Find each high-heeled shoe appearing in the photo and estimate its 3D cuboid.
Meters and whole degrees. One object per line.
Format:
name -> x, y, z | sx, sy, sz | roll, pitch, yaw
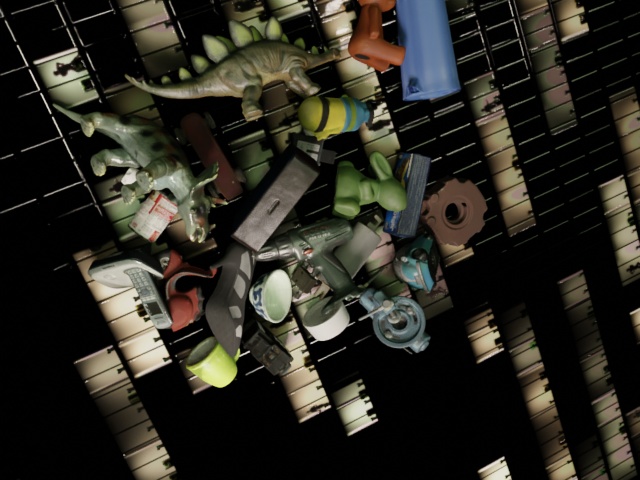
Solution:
high-heeled shoe -> -0.183, 0.127, 1.219 | 0.145, 0.086, 0.248 | -25, 113, -51

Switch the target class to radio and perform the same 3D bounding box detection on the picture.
radio -> -0.099, -0.095, 1.163 | 0.073, 0.131, 0.229 | 36, 105, -18

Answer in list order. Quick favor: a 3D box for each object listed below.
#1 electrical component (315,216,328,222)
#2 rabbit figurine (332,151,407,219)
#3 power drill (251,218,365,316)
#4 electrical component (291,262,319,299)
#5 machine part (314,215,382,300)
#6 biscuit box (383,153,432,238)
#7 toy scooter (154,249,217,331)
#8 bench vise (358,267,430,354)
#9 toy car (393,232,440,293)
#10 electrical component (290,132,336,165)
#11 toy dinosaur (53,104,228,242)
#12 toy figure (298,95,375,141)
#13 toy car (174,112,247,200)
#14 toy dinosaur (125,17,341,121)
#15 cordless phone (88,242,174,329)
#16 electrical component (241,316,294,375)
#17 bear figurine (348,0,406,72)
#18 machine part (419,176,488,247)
electrical component -> -0.001, -0.005, 1.273 | 0.078, 0.045, 0.102 | 41, 87, -15
rabbit figurine -> 0.120, -0.118, 1.255 | 0.170, 0.121, 0.159 | 8, 75, -2
power drill -> -0.010, 0.063, 1.199 | 0.232, 0.086, 0.207 | -26, 74, -12
electrical component -> -0.040, 0.092, 1.268 | 0.021, 0.063, 0.094 | 23, 105, -48
machine part -> 0.069, 0.043, 1.282 | 0.079, 0.079, 0.243 | 39, 86, -17
biscuit box -> 0.210, -0.107, 1.303 | 0.063, 0.059, 0.202 | 9, 96, -28
toy scooter -> -0.295, 0.109, 1.196 | 0.135, 0.075, 0.183 | -4, 95, -12
bench vise -> 0.156, 0.159, 1.235 | 0.129, 0.240, 0.224 | -37, 64, 0
toy car -> 0.230, 0.052, 1.308 | 0.103, 0.162, 0.109 | -9, 123, 25
electrical component -> -0.018, -0.200, 1.239 | 0.119, 0.048, 0.074 | 14, 95, -15
toy dinosaur -> -0.350, -0.178, 1.099 | 0.405, 0.131, 0.192 | 47, 40, 13
toy figure -> 0.036, -0.286, 1.216 | 0.180, 0.082, 0.089 | -10, 125, -19
toy car -> -0.237, -0.183, 1.178 | 0.089, 0.053, 0.202 | -32, 102, -2
toy dinosaur -> -0.161, -0.359, 1.151 | 0.471, 0.105, 0.198 | -24, 96, -20
cordless phone -> -0.390, 0.109, 1.141 | 0.147, 0.089, 0.184 | -14, 105, 22
electrical component -> -0.122, 0.250, 1.242 | 0.058, 0.115, 0.134 | -45, 105, -3
bear figurine -> 0.132, -0.495, 1.202 | 0.132, 0.120, 0.195 | 14, 89, -20
machine part -> 0.334, -0.071, 1.348 | 0.179, 0.056, 0.179 | -3, 99, -16
